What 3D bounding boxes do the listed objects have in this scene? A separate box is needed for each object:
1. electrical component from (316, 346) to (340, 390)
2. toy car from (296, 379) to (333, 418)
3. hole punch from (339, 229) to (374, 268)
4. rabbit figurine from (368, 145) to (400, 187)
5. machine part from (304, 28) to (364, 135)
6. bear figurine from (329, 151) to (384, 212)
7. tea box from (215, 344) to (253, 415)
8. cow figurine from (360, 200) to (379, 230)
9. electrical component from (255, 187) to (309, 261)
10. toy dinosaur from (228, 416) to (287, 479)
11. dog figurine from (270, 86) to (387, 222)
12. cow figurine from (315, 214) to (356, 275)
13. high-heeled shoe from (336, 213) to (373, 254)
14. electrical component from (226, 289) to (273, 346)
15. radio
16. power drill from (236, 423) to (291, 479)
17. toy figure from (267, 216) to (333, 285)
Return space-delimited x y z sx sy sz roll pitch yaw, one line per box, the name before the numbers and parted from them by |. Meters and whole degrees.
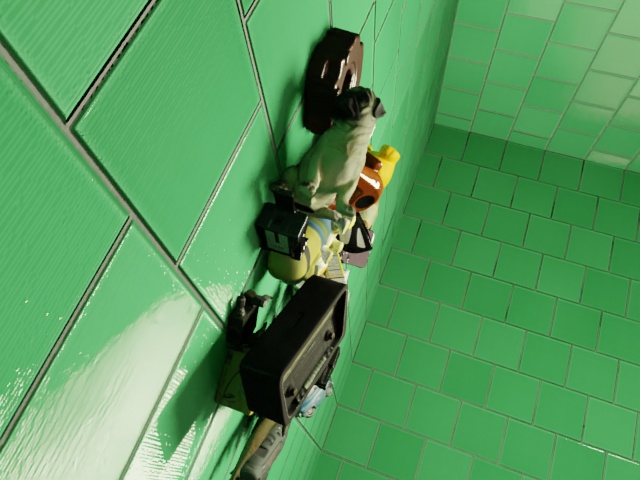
electrical component | -0.014 0.292 1.351 0.058 0.115 0.134 93 18 -61
toy car | -0.042 0.391 1.432 0.162 0.109 0.102 -41 125 -49
hole punch | 0.070 0.008 1.449 0.115 0.092 0.142 20 89 -44
rabbit figurine | 0.086 -0.165 1.249 0.173 0.122 0.162 12 105 -64
machine part | 0.027 -0.263 0.911 0.179 0.056 0.179 17 90 -79
bear figurine | 0.041 -0.150 0.977 0.132 0.120 0.196 12 51 -44
tea box | -0.110 0.225 0.937 0.169 0.068 0.098 -13 119 -77
cow figurine | 0.115 -0.033 1.572 0.127 0.086 0.195 70 37 -61
electrical component | -0.056 -0.024 0.822 0.119 0.075 0.048 95 16 -59
toy dinosaur | -0.077 0.324 1.151 0.471 0.105 0.198 -41 150 -60
dog figurine | 0.015 -0.138 0.850 0.121 0.172 0.190 30 74 -36
cow figurine | -0.003 -0.002 1.081 0.068 0.098 0.167 -40 161 -57
high-heeled shoe | 0.073 -0.100 1.128 0.086 0.145 0.248 -2 110 -78
electrical component | -0.111 0.126 0.852 0.078 0.045 0.102 -45 150 -68
radio | -0.033 0.172 0.859 0.229 0.073 0.130 -48 146 -45
power drill | -0.129 0.534 1.255 0.232 0.086 0.207 -34 143 -69
toy figure | -0.034 -0.001 0.947 0.180 0.082 0.089 -57 148 -37
